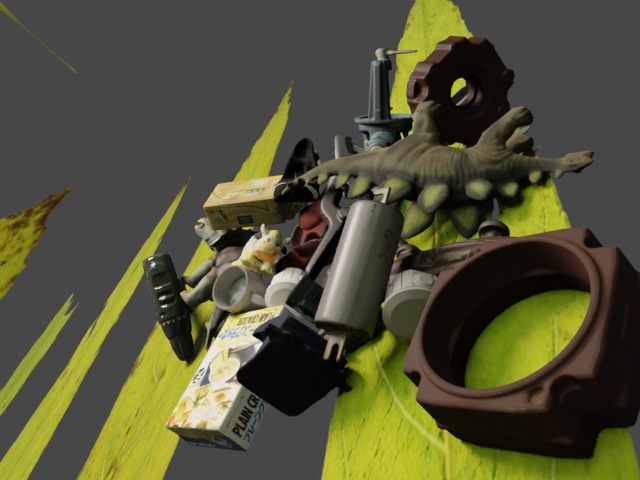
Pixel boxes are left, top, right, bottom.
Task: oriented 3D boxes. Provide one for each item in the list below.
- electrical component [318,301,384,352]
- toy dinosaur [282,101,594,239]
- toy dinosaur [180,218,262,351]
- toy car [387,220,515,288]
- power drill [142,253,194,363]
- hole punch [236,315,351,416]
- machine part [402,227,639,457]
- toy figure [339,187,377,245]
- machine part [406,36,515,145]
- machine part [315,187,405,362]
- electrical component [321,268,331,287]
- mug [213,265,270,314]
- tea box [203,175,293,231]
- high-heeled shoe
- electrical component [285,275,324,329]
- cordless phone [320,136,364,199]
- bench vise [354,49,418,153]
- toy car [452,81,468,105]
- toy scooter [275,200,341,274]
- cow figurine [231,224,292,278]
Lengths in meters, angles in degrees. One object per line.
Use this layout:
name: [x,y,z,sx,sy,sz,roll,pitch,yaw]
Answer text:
electrical component: [0.048,0.115,0.747,0.102,0.045,0.078,-34,27,22]
toy dinosaur: [0.148,-0.104,0.800,0.472,0.105,0.198,6,57,39]
toy dinosaur: [-0.181,0.073,1.109,0.192,0.131,0.405,-44,30,2]
toy car: [0.160,0.029,0.703,0.202,0.053,0.089,-20,30,46]
power drill: [-0.322,0.145,1.170,0.086,0.232,0.207,-19,0,-6]
hole punch: [-0.033,0.155,0.718,0.116,0.142,0.092,-41,15,29]
machine part: [0.191,0.089,0.513,0.201,0.087,0.201,-16,37,50]
toy figure: [0.080,-0.040,0.926,0.064,0.057,0.154,18,61,41]
machine part: [0.233,-0.243,0.886,0.179,0.179,0.056,-45,25,0]
machine part: [0.053,0.038,0.689,0.079,0.079,0.243,-9,56,53]
electrical component: [0.026,0.073,0.879,0.063,0.021,0.094,-30,29,31]
mug: [-0.118,0.100,0.961,0.110,0.107,0.081,10,76,37]
tea box: [-0.150,-0.079,1.149,0.170,0.068,0.098,-5,34,19]
high-heeled shoe: [-0.043,-0.147,1.085,0.086,0.145,0.248,-2,2,9]
electrical component: [-0.010,0.091,0.793,0.048,0.075,0.119,-52,-5,-15]
cordless phone: [0.029,-0.115,1.129,0.184,0.088,0.147,-55,18,25]
bench vise: [0.114,-0.229,0.998,0.129,0.240,0.223,6,20,25]
toy car: [0.253,-0.240,0.982,0.202,0.056,0.073,-42,18,14]
toy scooter: [-0.002,-0.003,0.983,0.135,0.075,0.184,-12,43,53]
cow figurine: [-0.097,0.016,0.973,0.098,0.068,0.167,-62,14,-24]
